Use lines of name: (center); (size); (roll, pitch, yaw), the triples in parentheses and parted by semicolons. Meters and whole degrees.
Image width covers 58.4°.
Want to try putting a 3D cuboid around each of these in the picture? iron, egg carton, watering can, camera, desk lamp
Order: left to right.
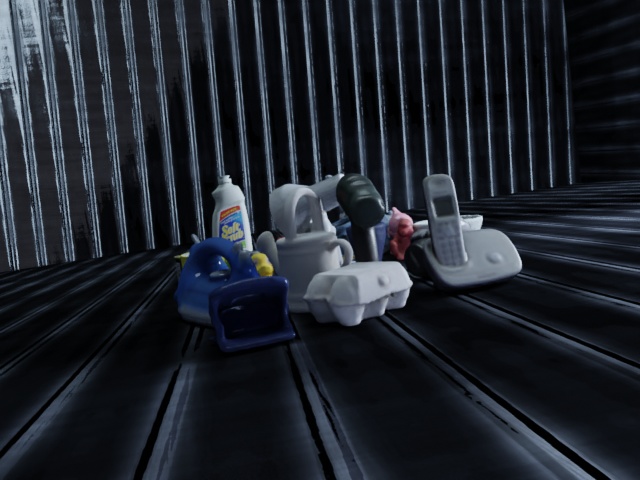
iron: (-0.148, 0.058, 0.918); (0.119, 0.141, 0.257); (-12, 6, -36)
watering can: (-0.028, 0.013, 0.929); (0.172, 0.194, 0.101); (-7, 5, 13)
desk lamp: (0.005, -0.028, 1.226); (0.202, 0.213, 0.118); (-6, 6, 25)
egg carton: (0.057, 0.074, 0.823); (0.151, 0.069, 0.107); (-13, 7, -43)
camera: (0.211, 0.015, 1.058); (0.137, 0.101, 0.142); (-12, 6, -34)

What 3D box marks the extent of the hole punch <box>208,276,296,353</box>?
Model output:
hole punch: (-0.095, 0.091, 0.752); (0.109, 0.091, 0.101); (-10, 5, -16)

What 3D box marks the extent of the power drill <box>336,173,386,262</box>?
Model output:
power drill: (0.070, -0.013, 0.982); (0.075, 0.208, 0.229); (-9, 5, -5)

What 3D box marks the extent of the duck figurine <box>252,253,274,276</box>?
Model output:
duck figurine: (-0.109, 0.066, 1.080); (0.078, 0.086, 0.104); (-10, 5, -17)

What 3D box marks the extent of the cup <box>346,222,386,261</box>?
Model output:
cup: (0.113, 0.009, 1.318); (0.091, 0.095, 0.118); (-6, 5, 19)

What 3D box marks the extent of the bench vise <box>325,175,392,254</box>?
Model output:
bench vise: (0.088, -0.065, 1.471); (0.208, 0.220, 0.121); (-11, 6, -29)

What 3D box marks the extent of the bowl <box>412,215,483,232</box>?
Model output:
bowl: (0.307, -0.013, 1.370); (0.167, 0.075, 0.167); (-8, 5, 1)

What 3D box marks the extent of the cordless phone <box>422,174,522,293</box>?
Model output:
cordless phone: (0.232, -0.017, 0.907); (0.148, 0.185, 0.094); (-10, 5, -15)

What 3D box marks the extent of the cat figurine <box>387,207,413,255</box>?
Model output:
cat figurine: (0.205, -0.027, 1.442); (0.067, 0.118, 0.128); (-7, 5, 15)

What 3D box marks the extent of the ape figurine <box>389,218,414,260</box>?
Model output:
ape figurine: (0.200, -0.004, 1.341); (0.077, 0.092, 0.076); (-7, 5, 17)

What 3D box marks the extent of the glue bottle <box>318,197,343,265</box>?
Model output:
glue bottle: (0.010, 0.004, 1.093); (0.037, 0.173, 0.078); (-5, 6, 27)
